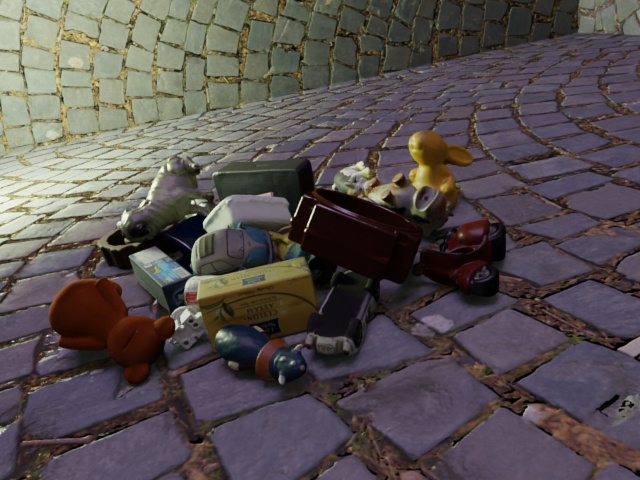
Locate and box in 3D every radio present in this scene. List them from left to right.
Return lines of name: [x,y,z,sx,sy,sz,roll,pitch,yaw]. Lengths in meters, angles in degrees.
radio: [-0.125,-0.110,1.237,0.230,0.131,0.073,2,26,27]

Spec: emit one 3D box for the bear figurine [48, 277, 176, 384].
bear figurine: [-0.309,0.135,0.827,0.196,0.120,0.132,22,-11,11]

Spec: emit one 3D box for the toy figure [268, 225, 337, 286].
toy figure: [-0.027,0.026,0.963,0.089,0.082,0.180,-10,17,-28]

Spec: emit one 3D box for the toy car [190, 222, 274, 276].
toy car: [-0.169,0.025,0.947,0.162,0.102,0.109,-14,60,16]

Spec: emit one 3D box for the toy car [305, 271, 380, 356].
toy car: [0.039,0.104,0.793,0.074,0.056,0.202,5,29,18]

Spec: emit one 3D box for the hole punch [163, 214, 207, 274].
hole punch: [-0.239,0.010,1.080,0.116,0.092,0.142,9,27,30]

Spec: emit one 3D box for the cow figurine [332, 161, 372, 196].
cow figurine: [0.080,-0.129,1.269,0.098,0.068,0.167,-17,21,0]

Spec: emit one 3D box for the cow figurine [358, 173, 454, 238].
cow figurine: [0.170,-0.064,1.044,0.085,0.127,0.195,-56,23,-16]

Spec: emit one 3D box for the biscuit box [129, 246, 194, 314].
biscuit box: [-0.288,0.072,0.991,0.059,0.062,0.203,-24,28,-28]

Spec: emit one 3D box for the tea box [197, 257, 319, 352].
tea box: [-0.091,0.096,0.813,0.170,0.098,0.068,-15,23,-5]

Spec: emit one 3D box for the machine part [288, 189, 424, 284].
machine part: [0.063,-0.014,0.880,0.202,0.087,0.201,23,13,9]

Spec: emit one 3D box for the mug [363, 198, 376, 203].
mug: [0.059,-0.026,1.041,0.107,0.080,0.110,-34,37,-24]

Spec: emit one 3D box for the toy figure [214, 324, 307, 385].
toy figure: [-0.076,0.154,0.726,0.155,0.064,0.057,14,-4,35]

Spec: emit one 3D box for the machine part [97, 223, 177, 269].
machine part: [-0.399,0.003,1.198,0.179,0.056,0.179,-10,25,5]

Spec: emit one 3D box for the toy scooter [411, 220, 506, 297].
toy scooter: [0.224,0.027,0.864,0.135,0.075,0.184,0,31,26]

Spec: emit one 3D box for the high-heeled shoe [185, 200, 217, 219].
high-heeled shoe: [-0.259,-0.055,1.286,0.249,0.086,0.145,26,8,28]

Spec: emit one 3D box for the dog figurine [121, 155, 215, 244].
dog figurine: [-0.342,-0.090,1.127,0.190,0.121,0.172,-21,56,-30]

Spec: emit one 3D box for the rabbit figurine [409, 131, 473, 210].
rabbit figurine: [0.240,-0.147,1.117,0.162,0.173,0.122,-25,24,-20]
